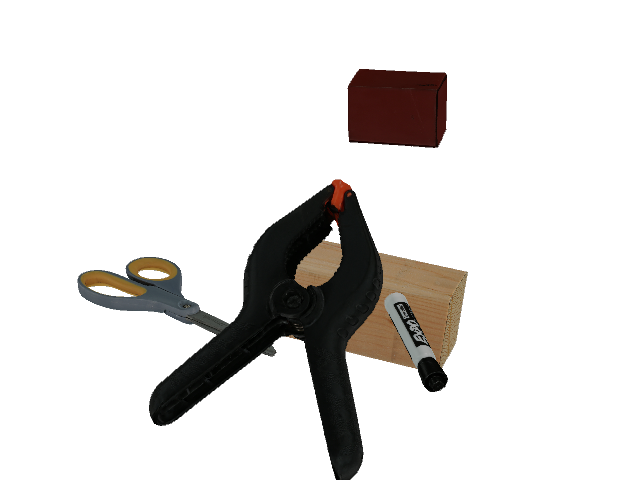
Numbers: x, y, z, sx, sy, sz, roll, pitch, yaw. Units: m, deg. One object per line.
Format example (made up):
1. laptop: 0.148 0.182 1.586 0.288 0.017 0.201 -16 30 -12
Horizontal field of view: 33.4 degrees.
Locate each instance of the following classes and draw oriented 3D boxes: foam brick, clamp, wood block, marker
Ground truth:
1. foam brick: 0.065 -0.112 0.902 0.078 0.051 0.053 5 26 14
2. clamp: -0.005 0.049 0.589 0.120 0.171 0.039 25 -19 15
3. wood block: 0.045 0.067 1.166 0.206 0.091 0.090 13 22 16
4. marker: 0.074 0.079 0.836 0.020 0.020 0.121 0 28 -13

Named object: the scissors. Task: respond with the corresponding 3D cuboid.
1. scissors: -0.107 0.050 0.884 0.202 0.016 0.096 13 26 22
